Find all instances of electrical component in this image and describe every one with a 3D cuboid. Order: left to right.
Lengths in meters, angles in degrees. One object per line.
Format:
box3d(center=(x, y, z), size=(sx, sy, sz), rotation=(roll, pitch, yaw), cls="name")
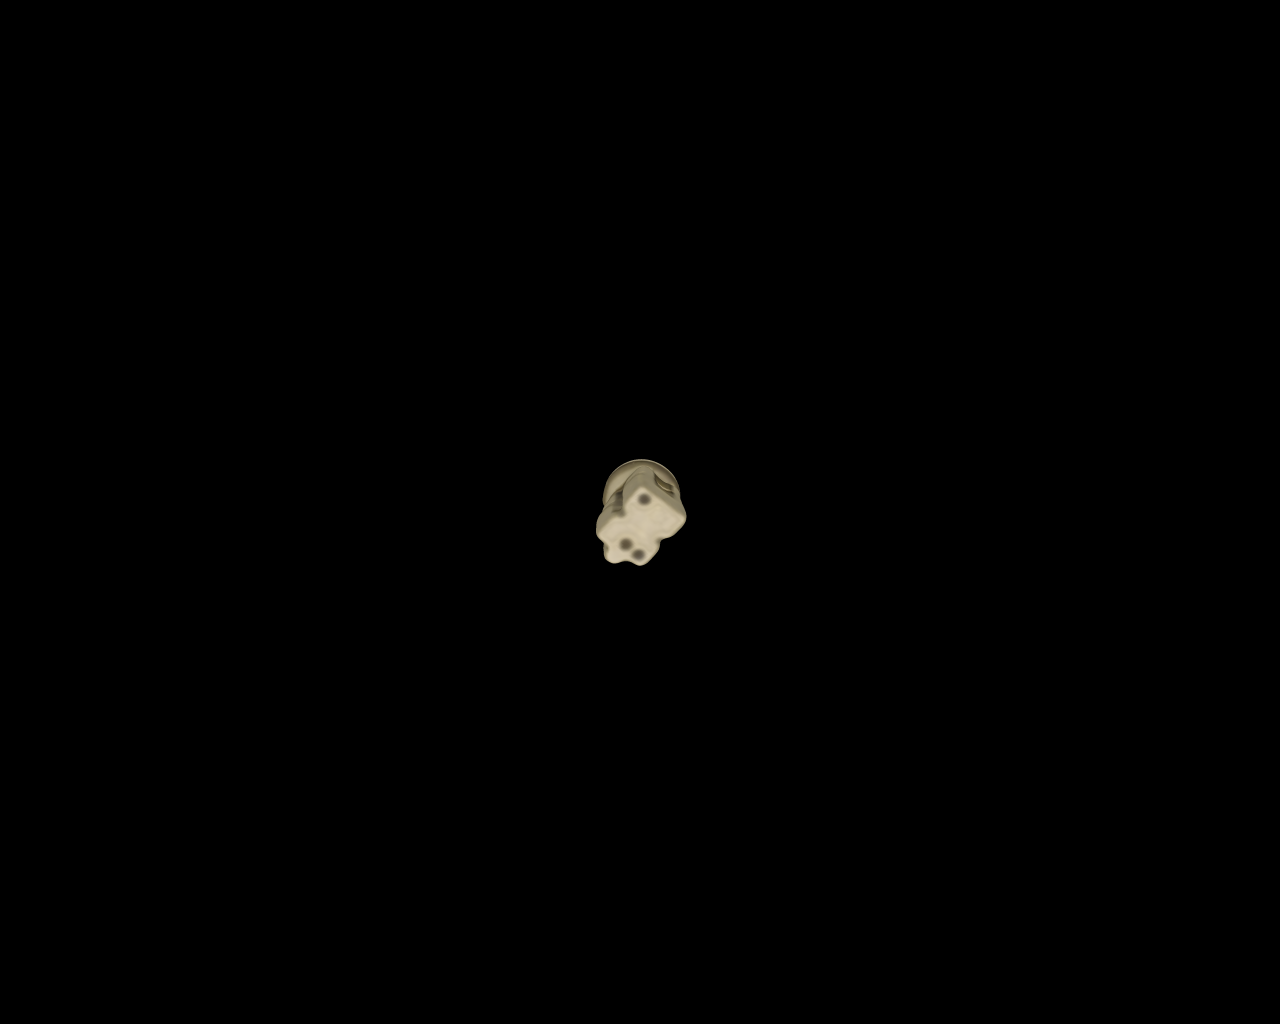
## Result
box3d(center=(0.001, -0.003, 0.650), size=(0.048, 0.066, 0.055), rotation=(38, 20, -16), cls="electrical component")
